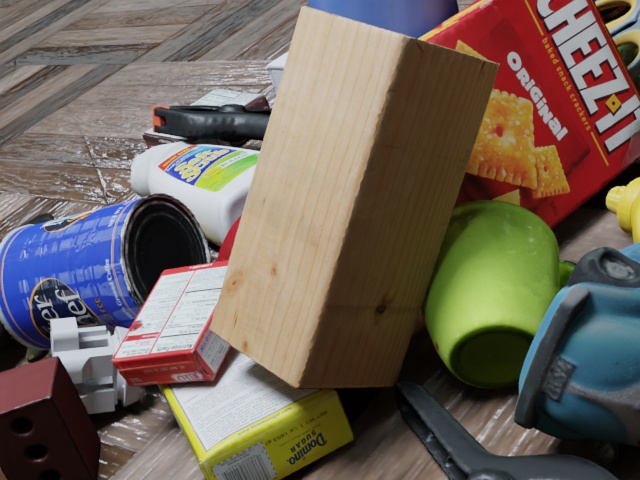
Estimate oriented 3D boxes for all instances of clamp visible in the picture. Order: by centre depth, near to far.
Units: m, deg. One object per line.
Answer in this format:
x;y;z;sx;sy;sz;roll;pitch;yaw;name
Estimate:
0.087;0.135;0.558;0.210;0.036;0.164;1;32;31;clamp
-0.080;-0.113;1.041;0.171;0.039;0.120;-2;8;-3;clamp

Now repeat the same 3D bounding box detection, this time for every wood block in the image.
0.019;-0.023;0.640;0.090;0.206;0.090;6;15;-44;wood block

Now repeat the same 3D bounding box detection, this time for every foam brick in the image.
-0.185;0.127;0.707;0.053;0.078;0.051;-18;26;3;foam brick

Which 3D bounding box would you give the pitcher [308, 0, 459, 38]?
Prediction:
0.060;-0.152;0.862;0.144;0.243;0.149;-18;26;-15;pitcher

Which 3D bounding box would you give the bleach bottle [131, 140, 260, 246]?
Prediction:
-0.112;-0.048;0.987;0.102;0.068;0.251;-34;29;-27;bleach bottle

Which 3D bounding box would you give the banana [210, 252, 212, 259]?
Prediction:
-0.143;0.010;0.928;0.069;0.037;0.198;-32;30;-21;banana

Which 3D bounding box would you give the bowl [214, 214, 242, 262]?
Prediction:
-0.005;0.001;0.787;0.162;0.055;0.162;-1;21;0;bowl

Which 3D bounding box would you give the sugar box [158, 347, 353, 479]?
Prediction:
-0.056;0.097;0.710;0.093;0.048;0.176;-26;25;-11;sugar box

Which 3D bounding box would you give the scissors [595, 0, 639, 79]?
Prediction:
0.281;-0.180;0.828;0.202;0.016;0.096;-20;53;28;scissors

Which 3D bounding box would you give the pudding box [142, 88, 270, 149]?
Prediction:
-0.119;-0.120;1.143;0.113;0.039;0.090;-36;31;-30;pudding box

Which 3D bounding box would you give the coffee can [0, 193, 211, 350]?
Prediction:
-0.170;0.027;0.829;0.141;0.103;0.102;-11;28;31;coffee can

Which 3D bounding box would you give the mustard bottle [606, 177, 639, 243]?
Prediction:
0.257;-0.004;0.670;0.096;0.058;0.192;-35;31;-20;mustard bottle

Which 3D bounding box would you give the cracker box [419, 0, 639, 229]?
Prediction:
0.132;-0.087;0.774;0.213;0.164;0.072;-35;13;-26;cracker box

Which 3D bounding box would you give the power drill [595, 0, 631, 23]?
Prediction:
0.311;-0.208;0.914;0.184;0.057;0.188;7;9;-46;power drill

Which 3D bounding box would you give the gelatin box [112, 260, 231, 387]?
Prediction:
-0.088;0.056;0.714;0.073;0.030;0.089;-10;39;34;gelatin box
